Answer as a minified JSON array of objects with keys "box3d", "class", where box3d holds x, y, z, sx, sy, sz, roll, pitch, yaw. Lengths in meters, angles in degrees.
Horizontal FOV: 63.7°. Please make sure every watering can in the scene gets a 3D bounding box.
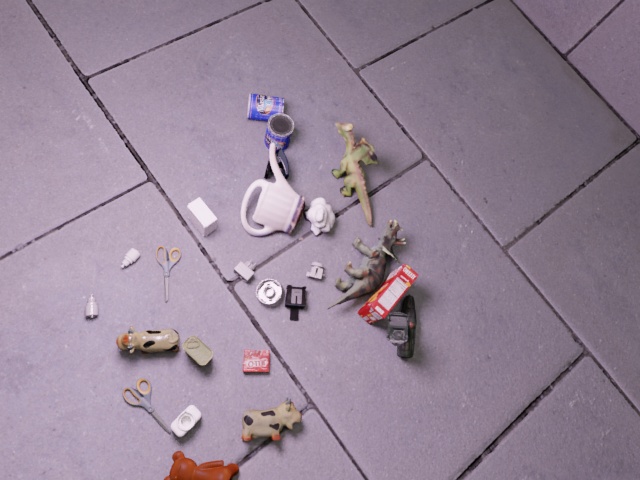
[{"box3d":[-0.156,-0.164,1.904,0.224,0.105,0.346,21,96,-12],"class":"watering can"}]

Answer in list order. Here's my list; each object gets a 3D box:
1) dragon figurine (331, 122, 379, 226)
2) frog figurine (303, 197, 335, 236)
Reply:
[{"box3d":[0.155,-0.275,1.989,0.123,0.238,0.415,-19,73,-23],"class":"dragon figurine"},{"box3d":[0.006,-0.097,1.927,0.123,0.157,0.139,-1,72,-14],"class":"frog figurine"}]
